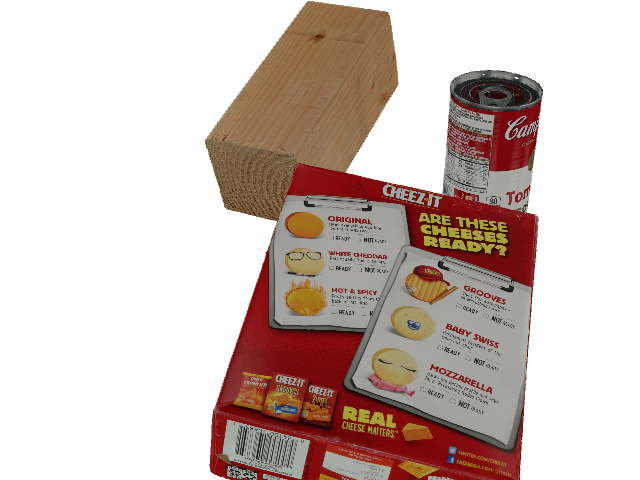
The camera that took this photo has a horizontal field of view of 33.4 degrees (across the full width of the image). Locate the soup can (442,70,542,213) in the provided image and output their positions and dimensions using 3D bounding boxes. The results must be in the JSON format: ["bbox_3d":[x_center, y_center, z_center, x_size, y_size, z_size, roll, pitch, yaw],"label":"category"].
[{"bbox_3d":[0.128,-0.068,0.806,0.068,0.102,0.068,0,31,0],"label":"soup can"}]

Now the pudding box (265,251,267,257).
[{"bbox_3d":[-0.006,0.035,1.453,0.113,0.039,0.090,-15,27,-26],"label":"pudding box"}]

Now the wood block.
[{"bbox_3d":[-0.011,-0.120,0.977,0.091,0.205,0.090,13,-39,23],"label":"wood block"}]

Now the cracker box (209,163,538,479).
[{"bbox_3d":[0.039,0.059,0.640,0.164,0.072,0.213,13,43,3],"label":"cracker box"}]
